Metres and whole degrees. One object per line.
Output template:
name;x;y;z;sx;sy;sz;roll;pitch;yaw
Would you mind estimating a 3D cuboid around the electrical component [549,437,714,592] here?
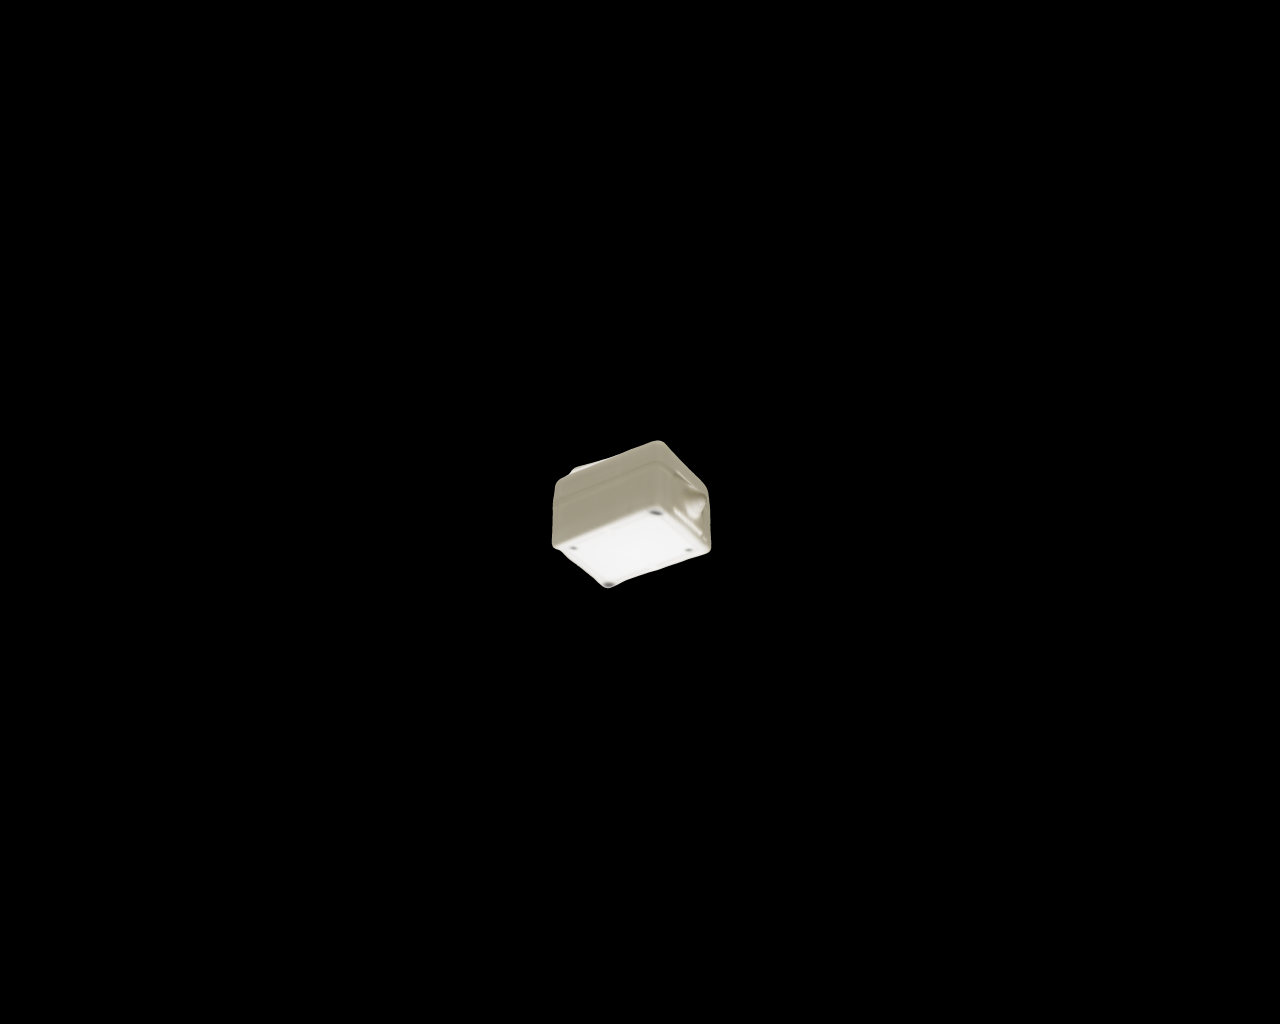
electrical component;0.001;-0.003;0.650;0.096;0.061;0.061;-21;-40;26
